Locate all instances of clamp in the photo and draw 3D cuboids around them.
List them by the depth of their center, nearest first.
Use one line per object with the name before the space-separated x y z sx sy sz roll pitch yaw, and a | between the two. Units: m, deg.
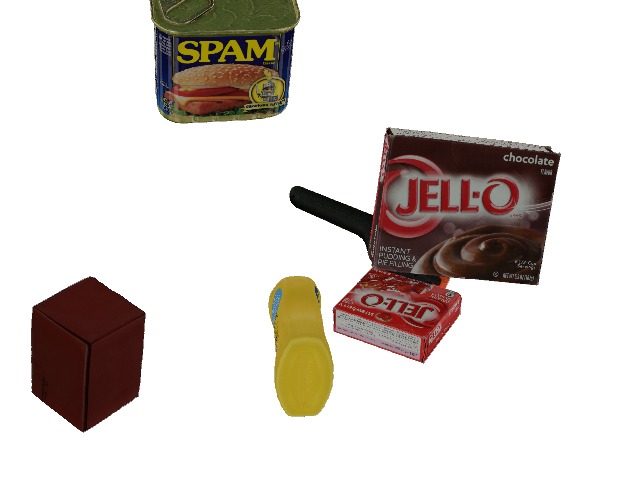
clamp | 0.071 -0.012 1.243 0.164 0.036 0.210 -13 51 -27

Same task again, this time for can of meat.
can of meat | -0.069 -0.133 0.761 0.102 0.057 0.084 -4 -42 -11

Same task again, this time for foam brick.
foam brick | -0.152 0.074 0.697 0.053 0.078 0.051 31 39 25

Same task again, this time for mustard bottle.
mustard bottle | -0.024 0.092 1.117 0.058 0.096 0.191 -2 27 -5

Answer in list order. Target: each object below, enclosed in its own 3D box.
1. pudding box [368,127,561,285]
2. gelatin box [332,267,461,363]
pudding box | 0.093 -0.023 0.700 0.113 0.090 0.039 5 16 -4
gelatin box | 0.066 0.062 0.916 0.089 0.030 0.073 17 36 26
